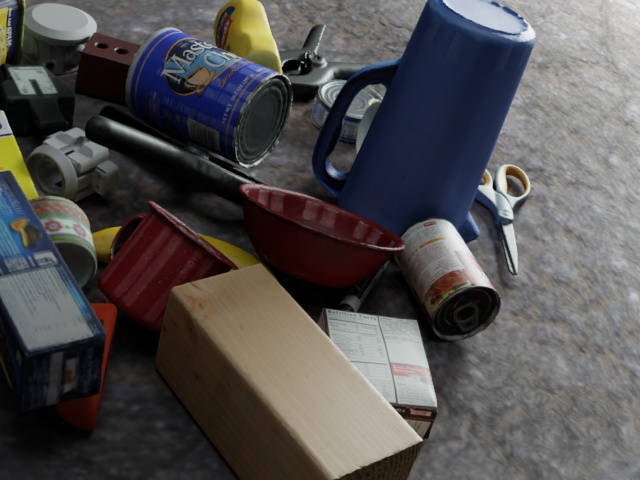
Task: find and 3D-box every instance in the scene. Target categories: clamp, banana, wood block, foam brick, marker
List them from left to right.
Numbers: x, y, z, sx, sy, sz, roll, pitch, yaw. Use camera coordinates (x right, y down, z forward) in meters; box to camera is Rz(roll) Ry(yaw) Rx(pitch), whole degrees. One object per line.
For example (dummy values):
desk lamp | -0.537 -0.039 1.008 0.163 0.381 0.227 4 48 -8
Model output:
foam brick | -0.219 -0.184 1.158 0.078 0.051 0.053 15 36 -3
clamp | -0.130 -0.075 1.024 0.210 0.036 0.164 26 8 -4
banana | -0.114 0.021 0.948 0.198 0.037 0.069 21 35 5
wood block | -0.031 0.123 0.807 0.090 0.090 0.206 -16 47 -37
clamp | -0.014 -0.214 1.293 0.171 0.039 0.120 -19 46 -38
marker | 0.036 0.048 0.990 0.020 0.020 0.121 25 37 10

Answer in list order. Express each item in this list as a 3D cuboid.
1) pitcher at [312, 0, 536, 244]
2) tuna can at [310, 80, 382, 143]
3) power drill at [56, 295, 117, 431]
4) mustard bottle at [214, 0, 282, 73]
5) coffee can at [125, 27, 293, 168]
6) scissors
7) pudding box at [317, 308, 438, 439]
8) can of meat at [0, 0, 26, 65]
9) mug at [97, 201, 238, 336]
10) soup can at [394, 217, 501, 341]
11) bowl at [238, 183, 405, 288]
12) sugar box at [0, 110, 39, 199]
pitcher | 0.104 -0.117 1.042 0.149 0.243 0.145 -3 38 -35
tuna can | 0.034 -0.149 1.232 0.086 0.034 0.086 11 37 -9
power drill | -0.252 0.088 0.788 0.187 0.057 0.184 12 36 -8
mustard bottle | -0.087 -0.222 1.225 0.058 0.096 0.191 4 38 -16
coffee can | -0.114 -0.147 1.099 0.140 0.103 0.102 26 37 21
scissors | 0.182 -0.033 1.158 0.096 0.016 0.201 20 36 6
pudding box | 0.045 0.110 0.898 0.090 0.039 0.113 8 36 -13
can of meat | -0.356 -0.213 1.100 0.057 0.102 0.083 33 41 18
mug | -0.135 0.022 0.880 0.117 0.081 0.093 37 -1 36
soup can | 0.117 0.035 0.998 0.068 0.069 0.102 -1 40 -23
bowl | -0.006 0.001 0.975 0.162 0.055 0.162 20 11 -4
sugar box | -0.310 -0.052 0.955 0.093 0.048 0.176 -7 44 -28
